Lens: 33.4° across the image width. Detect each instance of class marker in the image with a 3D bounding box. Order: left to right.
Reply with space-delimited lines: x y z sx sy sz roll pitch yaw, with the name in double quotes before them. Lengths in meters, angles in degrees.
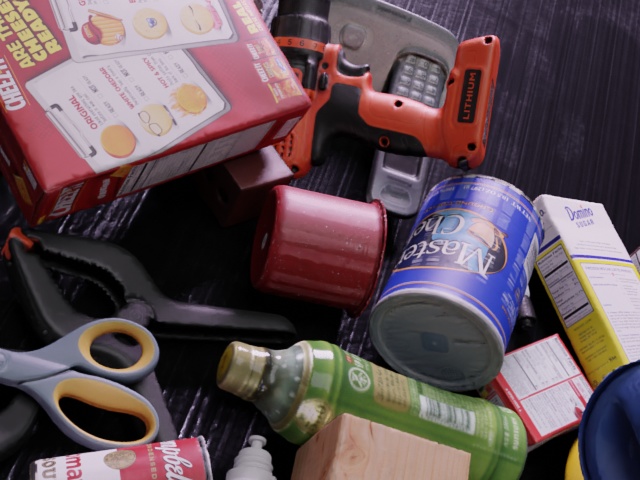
"marker" 0.166 0.023 0.916 0.020 0.020 0.121 9 53 -21

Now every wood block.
"wood block" 0.020 0.222 0.630 0.090 0.090 0.206 20 58 -13

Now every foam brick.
"foam brick" -0.068 -0.058 0.834 0.051 0.053 0.078 -21 67 -36

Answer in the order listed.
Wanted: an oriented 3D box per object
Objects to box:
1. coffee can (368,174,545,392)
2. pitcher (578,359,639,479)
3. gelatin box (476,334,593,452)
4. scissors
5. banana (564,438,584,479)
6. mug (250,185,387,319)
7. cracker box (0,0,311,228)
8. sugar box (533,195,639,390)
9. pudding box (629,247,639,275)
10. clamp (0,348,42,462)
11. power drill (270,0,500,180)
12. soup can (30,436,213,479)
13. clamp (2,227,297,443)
"coffee can" 0.108 0.031 0.825 0.103 0.103 0.140 32 48 -3
"pitcher" 0.315 0.164 0.804 0.242 0.149 0.145 5 43 -42
"gelatin box" 0.171 0.121 0.840 0.089 0.030 0.073 -14 64 -37
"scissors" -0.185 0.064 0.661 0.201 0.016 0.096 30 53 -10
"banana" 0.214 0.213 0.790 0.069 0.037 0.197 16 51 -13
"mug" -0.005 0.001 0.808 0.081 0.093 0.117 12 23 -13
"cracker box" -0.138 -0.120 0.758 0.213 0.072 0.164 -23 77 -31
"sugar box" 0.238 0.047 0.910 0.093 0.048 0.176 6 51 -41
"pudding box" 0.311 0.050 0.923 0.039 0.090 0.113 -3 58 -28
"clamp" -0.240 0.103 0.638 0.120 0.039 0.171 50 45 5
"power drill" 0.046 -0.133 0.853 0.188 0.057 0.184 7 90 14
"soup can" -0.115 0.156 0.629 0.102 0.068 0.068 -6 59 -13
"clamp" -0.122 0.057 0.733 0.210 0.036 0.164 42 47 1
